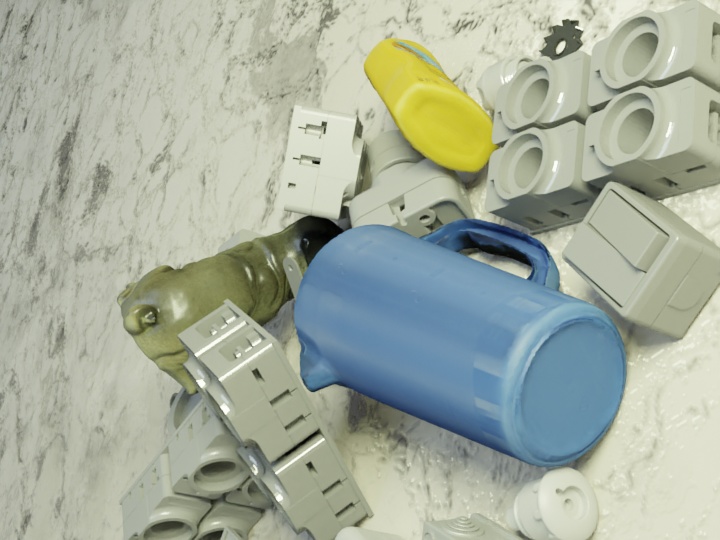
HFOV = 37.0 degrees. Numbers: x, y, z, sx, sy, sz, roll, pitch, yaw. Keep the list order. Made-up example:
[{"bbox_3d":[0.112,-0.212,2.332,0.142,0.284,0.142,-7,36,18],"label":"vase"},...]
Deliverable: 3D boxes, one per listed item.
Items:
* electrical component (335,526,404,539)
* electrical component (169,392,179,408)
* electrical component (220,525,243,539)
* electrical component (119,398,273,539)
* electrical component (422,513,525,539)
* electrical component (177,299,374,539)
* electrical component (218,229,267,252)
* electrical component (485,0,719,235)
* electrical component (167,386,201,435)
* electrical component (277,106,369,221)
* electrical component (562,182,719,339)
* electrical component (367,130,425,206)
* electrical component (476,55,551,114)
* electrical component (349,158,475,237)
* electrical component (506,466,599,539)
[{"bbox_3d":[0.015,0.234,0.800,0.095,0.059,0.053,32,101,58],"label":"electrical component"},{"bbox_3d":[-0.169,0.144,1.130,0.043,0.062,0.043,-33,47,45],"label":"electrical component"},{"bbox_3d":[-0.094,0.286,0.937,0.121,0.063,0.078,22,93,59],"label":"electrical component"},{"bbox_3d":[-0.135,0.199,1.005,0.186,0.105,0.060,-50,37,31],"label":"electrical component"},{"bbox_3d":[0.077,0.217,0.706,0.100,0.048,0.099,17,101,59],"label":"electrical component"},{"bbox_3d":[-0.073,0.128,0.874,0.060,0.186,0.105,-34,28,-15],"label":"electrical component"},{"bbox_3d":[-0.117,0.008,1.134,0.056,0.050,0.089,-33,48,46],"label":"electrical component"},{"bbox_3d":[0.168,-0.100,0.741,0.186,0.060,0.105,-16,60,53],"label":"electrical component"},{"bbox_3d":[-0.131,0.139,1.066,0.108,0.060,0.108,-32,31,22],"label":"electrical component"},{"bbox_3d":[-0.029,-0.094,0.971,0.150,0.062,0.089,-58,-21,-86],"label":"electrical component"},{"bbox_3d":[0.174,-0.011,0.683,0.061,0.061,0.096,-60,33,17],"label":"electrical component"},{"bbox_3d":[0.034,-0.091,0.951,0.055,0.055,0.047,-51,33,30],"label":"electrical component"},{"bbox_3d":[0.126,-0.149,0.849,0.062,0.043,0.043,-21,57,50],"label":"electrical component"},{"bbox_3d":[0.041,-0.049,0.892,0.095,0.054,0.059,-27,47,18],"label":"electrical component"},{"bbox_3d":[0.120,0.156,0.696,0.062,0.048,0.048,-35,46,53],"label":"electrical component"}]
